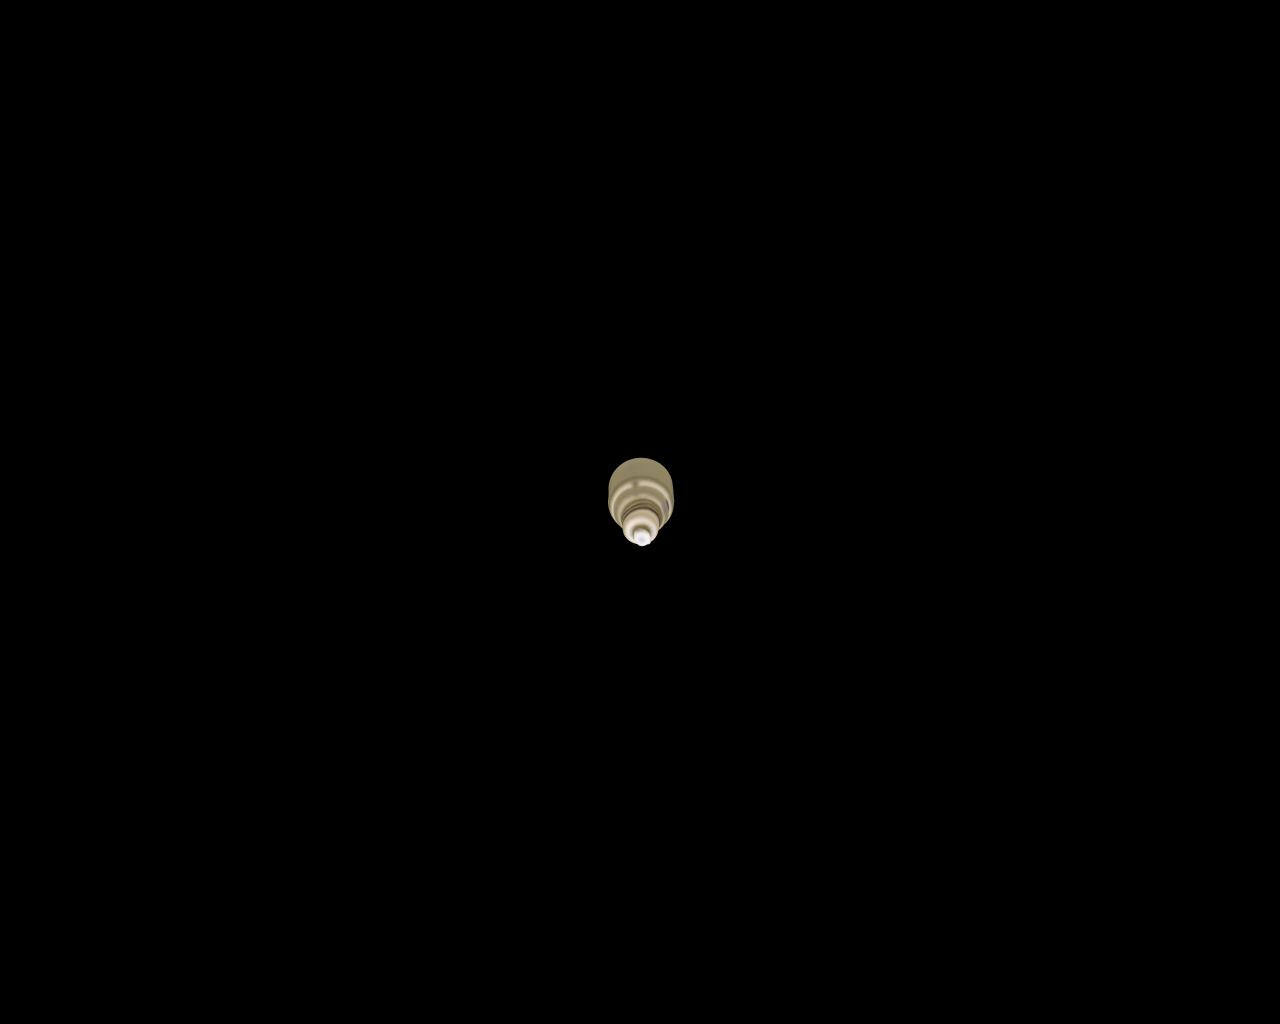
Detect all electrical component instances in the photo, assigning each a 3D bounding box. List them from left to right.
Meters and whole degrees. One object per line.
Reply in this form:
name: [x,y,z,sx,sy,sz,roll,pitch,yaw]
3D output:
electrical component: [0.001,-0.003,0.650,0.040,0.040,0.078,0,29,0]
